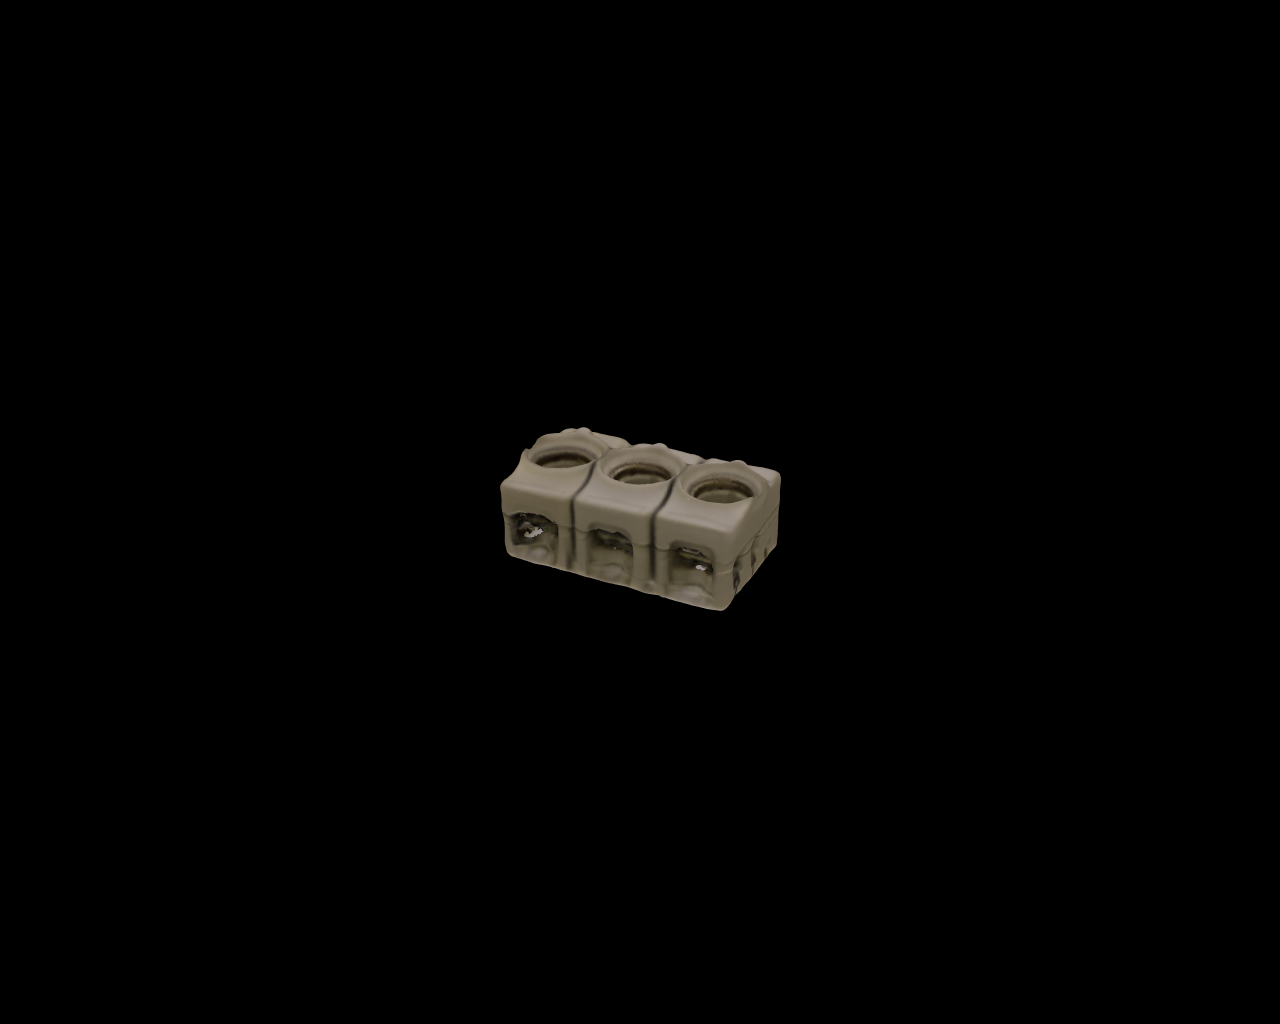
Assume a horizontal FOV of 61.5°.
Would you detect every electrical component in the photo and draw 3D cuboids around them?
[{"bbox_3d":[0.001,-0.003,0.650,0.150,0.061,0.090,13,32,22],"label":"electrical component"}]
